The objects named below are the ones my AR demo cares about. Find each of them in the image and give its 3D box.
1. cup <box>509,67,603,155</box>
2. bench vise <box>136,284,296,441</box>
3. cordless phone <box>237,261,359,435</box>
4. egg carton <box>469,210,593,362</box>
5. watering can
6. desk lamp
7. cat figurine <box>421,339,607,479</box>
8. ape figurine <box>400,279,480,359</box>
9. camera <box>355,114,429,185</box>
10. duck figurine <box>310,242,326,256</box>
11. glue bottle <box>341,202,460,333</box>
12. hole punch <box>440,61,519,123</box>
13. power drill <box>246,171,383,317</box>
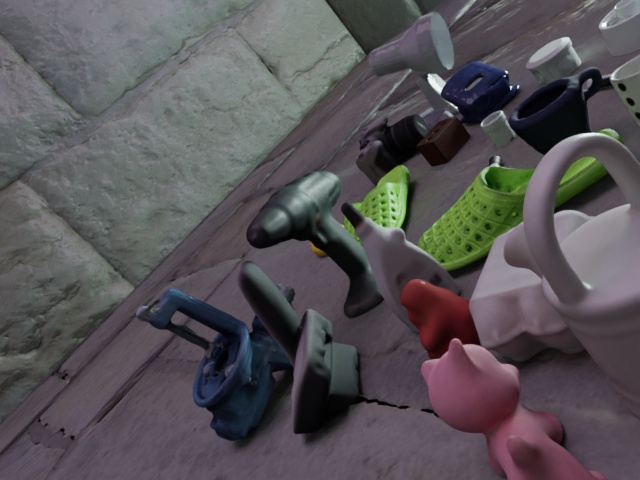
[{"bbox_3d":[0.307,-0.145,0.707,0.117,0.095,0.091,-37,17,14],"label":"cup"},{"bbox_3d":[-0.127,0.127,0.771,0.121,0.220,0.208,-27,22,40],"label":"bench vise"},{"bbox_3d":[-0.043,0.117,0.665,0.094,0.185,0.147,-38,17,11],"label":"cordless phone"},{"bbox_3d":[0.200,0.039,0.521,0.107,0.069,0.150,-24,23,45],"label":"egg carton"},{"bbox_3d":[0.189,0.021,0.367,0.172,0.194,0.101,-18,28,53],"label":"watering can"},{"bbox_3d":[0.218,-0.354,1.238,0.202,0.214,0.118,-27,22,40],"label":"desk lamp"},{"bbox_3d":[0.121,0.122,0.398,0.067,0.118,0.127,-40,16,5],"label":"cat figurine"},{"bbox_3d":[0.116,0.075,0.578,0.076,0.092,0.078,-22,25,48],"label":"ape figurine"},{"bbox_3d":[0.153,-0.209,1.216,0.136,0.101,0.143,-28,21,38],"label":"camera"},{"bbox_3d":[-0.001,-0.022,1.108,0.077,0.086,0.104,-47,17,-17],"label":"duck figurine"},{"bbox_3d":[0.082,0.022,0.648,0.078,0.173,0.037,-44,17,-9],"label":"glue bottle"},{"bbox_3d":[0.302,-0.286,1.090,0.109,0.091,0.101,-43,16,-5],"label":"hole punch"},{"bbox_3d":[0.007,0.003,0.805,0.075,0.209,0.230,-31,19,30],"label":"power drill"}]
